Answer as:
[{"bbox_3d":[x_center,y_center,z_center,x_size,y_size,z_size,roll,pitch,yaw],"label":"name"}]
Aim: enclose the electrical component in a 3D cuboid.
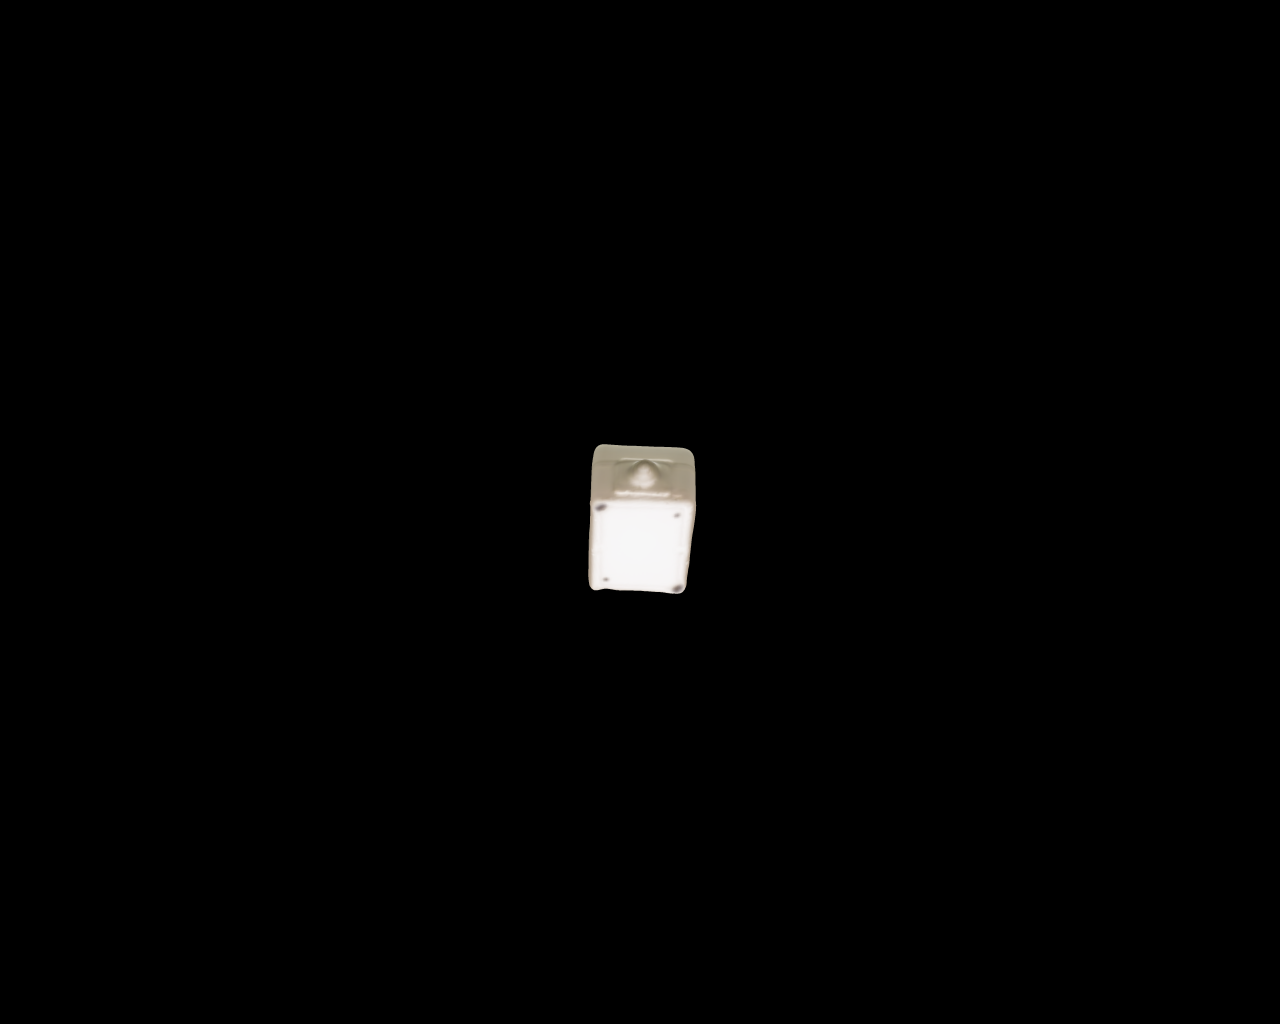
[{"bbox_3d":[0.001,-0.003,0.650,0.062,0.096,0.061,2,43,-2],"label":"electrical component"}]
